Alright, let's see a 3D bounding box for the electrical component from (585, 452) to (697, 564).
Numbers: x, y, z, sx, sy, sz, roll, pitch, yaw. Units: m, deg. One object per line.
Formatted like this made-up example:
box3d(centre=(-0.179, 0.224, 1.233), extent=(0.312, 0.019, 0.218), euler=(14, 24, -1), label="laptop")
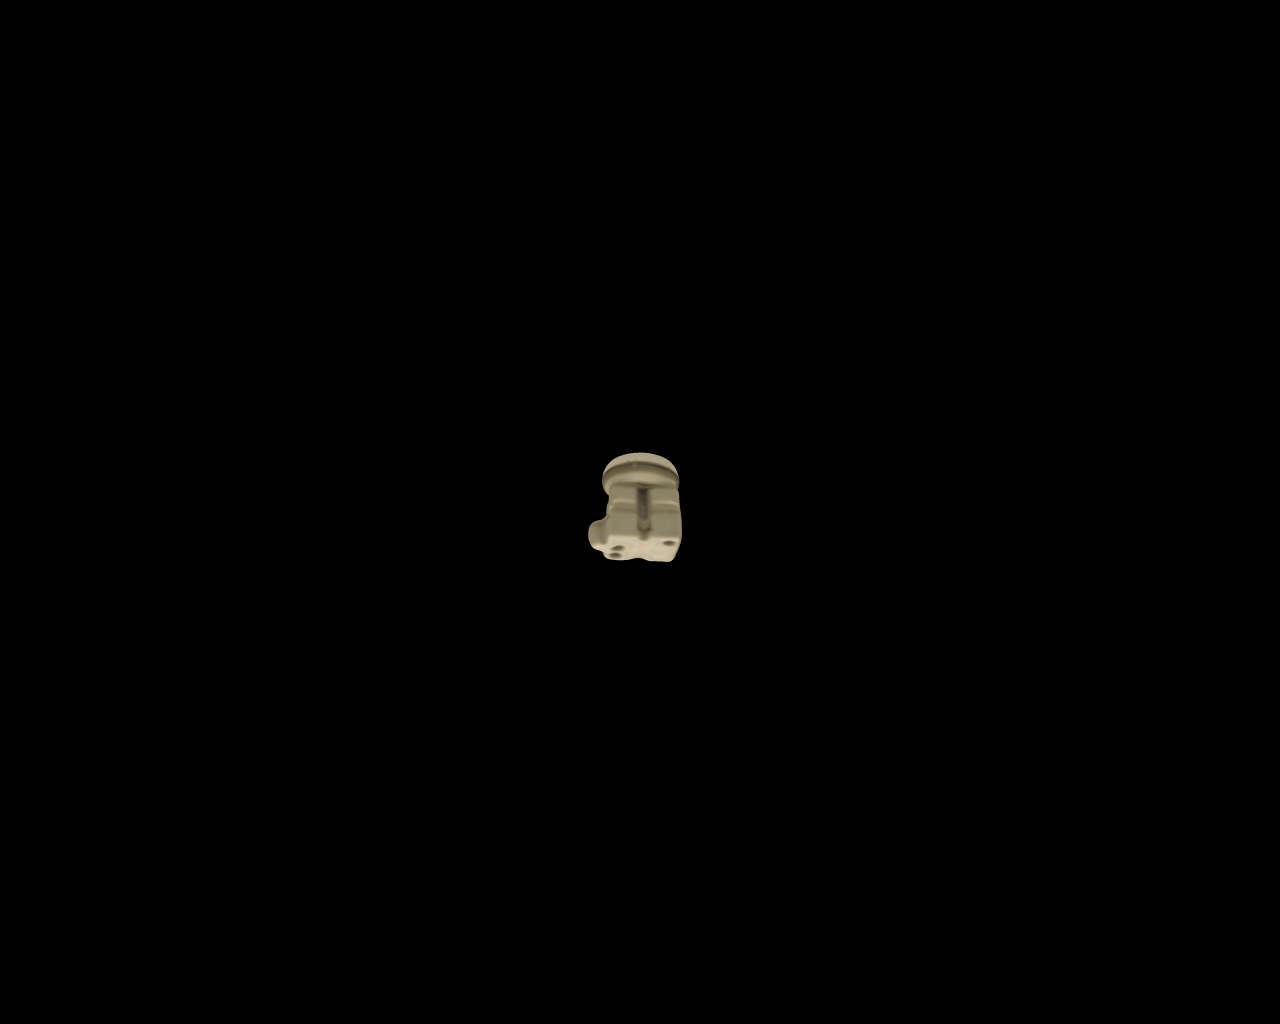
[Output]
box3d(centre=(0.001, -0.003, 0.650), extent=(0.066, 0.055, 0.048), euler=(4, -28, -7), label="electrical component")
